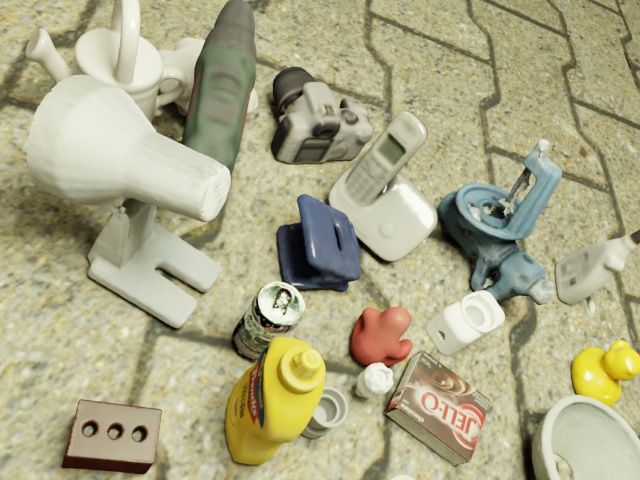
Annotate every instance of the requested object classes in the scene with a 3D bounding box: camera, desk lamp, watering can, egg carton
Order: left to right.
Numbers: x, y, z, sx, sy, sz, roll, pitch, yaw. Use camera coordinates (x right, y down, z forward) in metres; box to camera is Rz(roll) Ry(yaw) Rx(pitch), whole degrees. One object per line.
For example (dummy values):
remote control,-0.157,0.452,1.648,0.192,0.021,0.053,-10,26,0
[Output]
watering can,-0.246,-0.204,0.679,0.173,0.194,0.101,-21,70,-34
desk lamp,-0.183,-0.038,0.589,0.203,0.213,0.118,32,51,-4
egg carton,-0.166,-0.215,0.806,0.150,0.069,0.107,40,51,2
camera,-0.005,-0.195,0.851,0.143,0.100,0.136,-7,63,-29

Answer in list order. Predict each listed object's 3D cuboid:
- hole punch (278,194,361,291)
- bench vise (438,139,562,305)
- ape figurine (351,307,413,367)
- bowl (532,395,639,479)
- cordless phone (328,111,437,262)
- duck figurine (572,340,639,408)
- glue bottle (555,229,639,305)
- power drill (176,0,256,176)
hole punch,0.007,0.003,0.734,0.101,0.091,0.108,3,58,-24
bench vise,0.281,-0.023,0.803,0.122,0.219,0.207,-33,77,-37
ape figurine,0.081,0.112,0.698,0.076,0.092,0.077,-22,71,-35
bowl,0.325,0.285,0.715,0.168,0.074,0.167,13,55,-18
cordless phone,0.106,-0.071,0.770,0.147,0.185,0.094,44,51,6
duck figurine,0.415,0.189,0.816,0.077,0.086,0.105,33,51,-2
glue bottle,0.430,0.031,0.870,0.037,0.173,0.078,22,52,-12
power drill,-0.132,-0.142,0.685,0.076,0.208,0.229,13,55,-18
